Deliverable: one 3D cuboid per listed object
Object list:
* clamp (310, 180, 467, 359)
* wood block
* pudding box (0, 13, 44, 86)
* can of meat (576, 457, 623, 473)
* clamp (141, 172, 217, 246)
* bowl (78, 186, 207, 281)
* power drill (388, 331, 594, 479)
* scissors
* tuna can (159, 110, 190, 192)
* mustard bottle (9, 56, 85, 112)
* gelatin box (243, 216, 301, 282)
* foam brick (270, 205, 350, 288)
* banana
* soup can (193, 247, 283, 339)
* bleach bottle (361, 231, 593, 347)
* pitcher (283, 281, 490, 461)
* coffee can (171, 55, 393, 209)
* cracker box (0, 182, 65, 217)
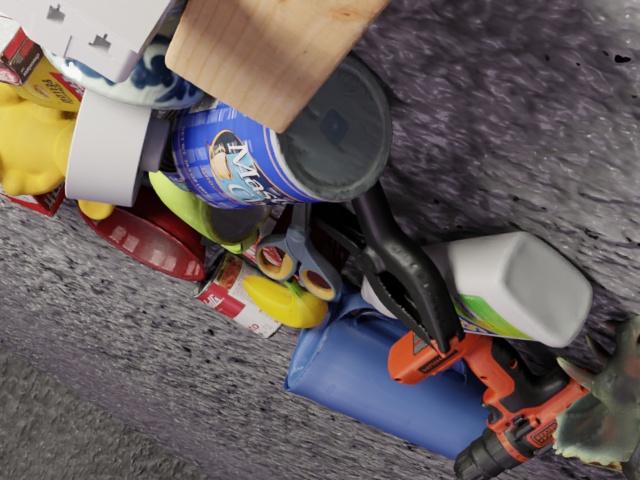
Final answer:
[{"bbox_3d":[0.046,0.007,0.895,0.210,0.036,0.165,56,160,-6],"label":"clamp"},{"bbox_3d":[-0.014,-0.148,0.597,0.090,0.090,0.206,30,160,-8],"label":"wood block"},{"bbox_3d":[-0.257,-0.174,0.848,0.114,0.090,0.039,16,156,31],"label":"pudding box"},{"bbox_3d":[0.293,0.201,1.118,0.102,0.057,0.083,4,152,50],"label":"can of meat"},{"bbox_3d":[-0.112,-0.046,1.052,0.120,0.039,0.172,35,152,-23],"label":"clamp"},{"bbox_3d":[-0.186,-0.019,1.188,0.162,0.055,0.162,24,160,9],"label":"bowl"},{"bbox_3d":[0.158,0.153,1.054,0.187,0.057,0.185,38,115,-22],"label":"power drill"},{"bbox_3d":[-0.004,0.005,0.925,0.096,0.016,0.202,34,154,-6],"label":"scissors"},{"bbox_3d":[-0.097,-0.082,0.875,0.086,0.086,0.033,10,156,40],"label":"tuna can"},{"bbox_3d":[-0.182,-0.139,0.885,0.192,0.058,0.096,12,155,35],"label":"mustard bottle"},{"bbox_3d":[-0.047,0.010,1.119,0.089,0.030,0.073,36,159,-23],"label":"gelatin box"},{"bbox_3d":[-0.007,0.001,1.013,0.051,0.053,0.078,19,160,21],"label":"foam brick"},{"bbox_3d":[-0.032,0.062,1.121,0.069,0.037,0.198,56,163,-8],"label":"banana"},{"bbox_3d":[-0.088,0.062,1.245,0.102,0.068,0.069,32,160,-15],"label":"soup can"},{"bbox_3d":[0.118,0.046,0.950,0.102,0.068,0.251,38,160,-20],"label":"bleach bottle"},{"bbox_3d":[0.096,0.147,1.149,0.242,0.145,0.149,27,-177,-9],"label":"pitcher"},{"bbox_3d":[-0.030,-0.076,0.777,0.102,0.102,0.141,39,157,-29],"label":"coffee can"},{"bbox_3d":[-0.380,-0.124,1.157,0.164,0.072,0.213,20,160,22],"label":"cracker box"}]
